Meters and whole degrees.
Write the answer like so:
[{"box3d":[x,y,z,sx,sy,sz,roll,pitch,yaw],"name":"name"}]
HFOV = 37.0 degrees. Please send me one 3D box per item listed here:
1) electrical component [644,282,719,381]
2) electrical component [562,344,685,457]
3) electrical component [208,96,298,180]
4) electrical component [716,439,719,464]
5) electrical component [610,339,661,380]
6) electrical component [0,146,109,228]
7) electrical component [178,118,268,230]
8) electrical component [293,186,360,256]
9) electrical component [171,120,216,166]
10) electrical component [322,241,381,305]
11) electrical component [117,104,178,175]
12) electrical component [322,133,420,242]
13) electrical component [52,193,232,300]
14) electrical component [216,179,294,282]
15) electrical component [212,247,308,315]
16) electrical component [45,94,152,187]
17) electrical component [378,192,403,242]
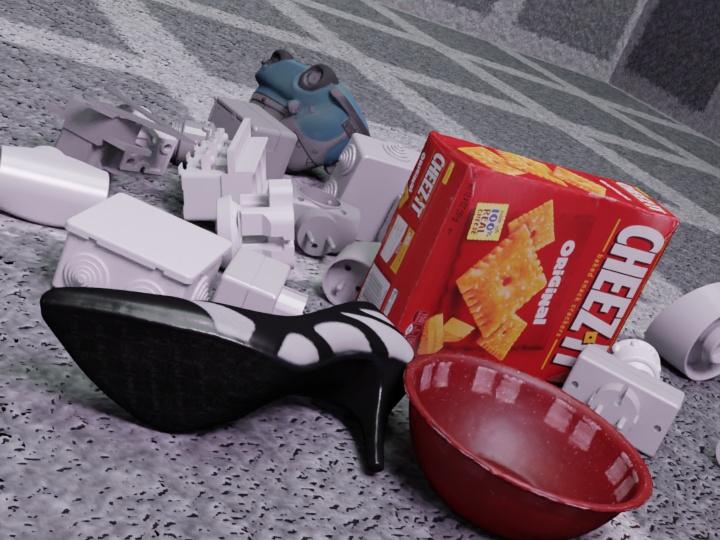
[{"box3d":[0.328,0.056,1.024,0.099,0.099,0.064,8,30,-37],"name":"electrical component"},{"box3d":[0.193,0.103,0.811,0.083,0.047,0.076,28,20,15],"name":"electrical component"},{"box3d":[-0.113,-0.127,1.058,0.061,0.061,0.096,5,26,-42],"name":"electrical component"},{"box3d":[0.312,0.141,0.856,0.044,0.044,0.065,36,27,33],"name":"electrical component"},{"box3d":[0.227,0.090,0.893,0.048,0.048,0.062,23,26,-1],"name":"electrical component"},{"box3d":[-0.231,-0.067,0.790,0.077,0.043,0.079,13,21,-26],"name":"electrical component"},{"box3d":[-0.115,-0.078,0.919,0.063,0.078,0.121,0,20,1],"name":"electrical component"},{"box3d":[-0.039,-0.037,0.928,0.077,0.044,0.079,16,20,-20],"name":"electrical component"},{"box3d":[-0.167,-0.120,1.009,0.062,0.048,0.048,12,21,-10],"name":"electrical component"},{"box3d":[0.000,0.000,0.873,0.043,0.043,0.081,25,19,5],"name":"electrical component"},{"box3d":[-0.199,-0.118,0.962,0.066,0.048,0.055,5,34,-42],"name":"electrical component"},{"box3d":[0.018,-0.074,1.011,0.100,0.099,0.048,14,33,-26],"name":"electrical component"},{"box3d":[-0.144,-0.004,0.712,0.100,0.048,0.099,24,19,3],"name":"electrical component"},{"box3d":[-0.080,-0.029,0.822,0.057,0.078,0.058,-2,23,-7],"name":"electrical component"},{"box3d":[-0.059,0.027,0.726,0.077,0.047,0.065,22,19,-3],"name":"electrical component"},{"box3d":[-0.216,-0.101,0.866,0.081,0.063,0.042,29,7,17],"name":"electrical component"},{"box3d":[0.061,-0.016,0.969,0.062,0.061,0.096,15,28,-23],"name":"electrical component"}]
